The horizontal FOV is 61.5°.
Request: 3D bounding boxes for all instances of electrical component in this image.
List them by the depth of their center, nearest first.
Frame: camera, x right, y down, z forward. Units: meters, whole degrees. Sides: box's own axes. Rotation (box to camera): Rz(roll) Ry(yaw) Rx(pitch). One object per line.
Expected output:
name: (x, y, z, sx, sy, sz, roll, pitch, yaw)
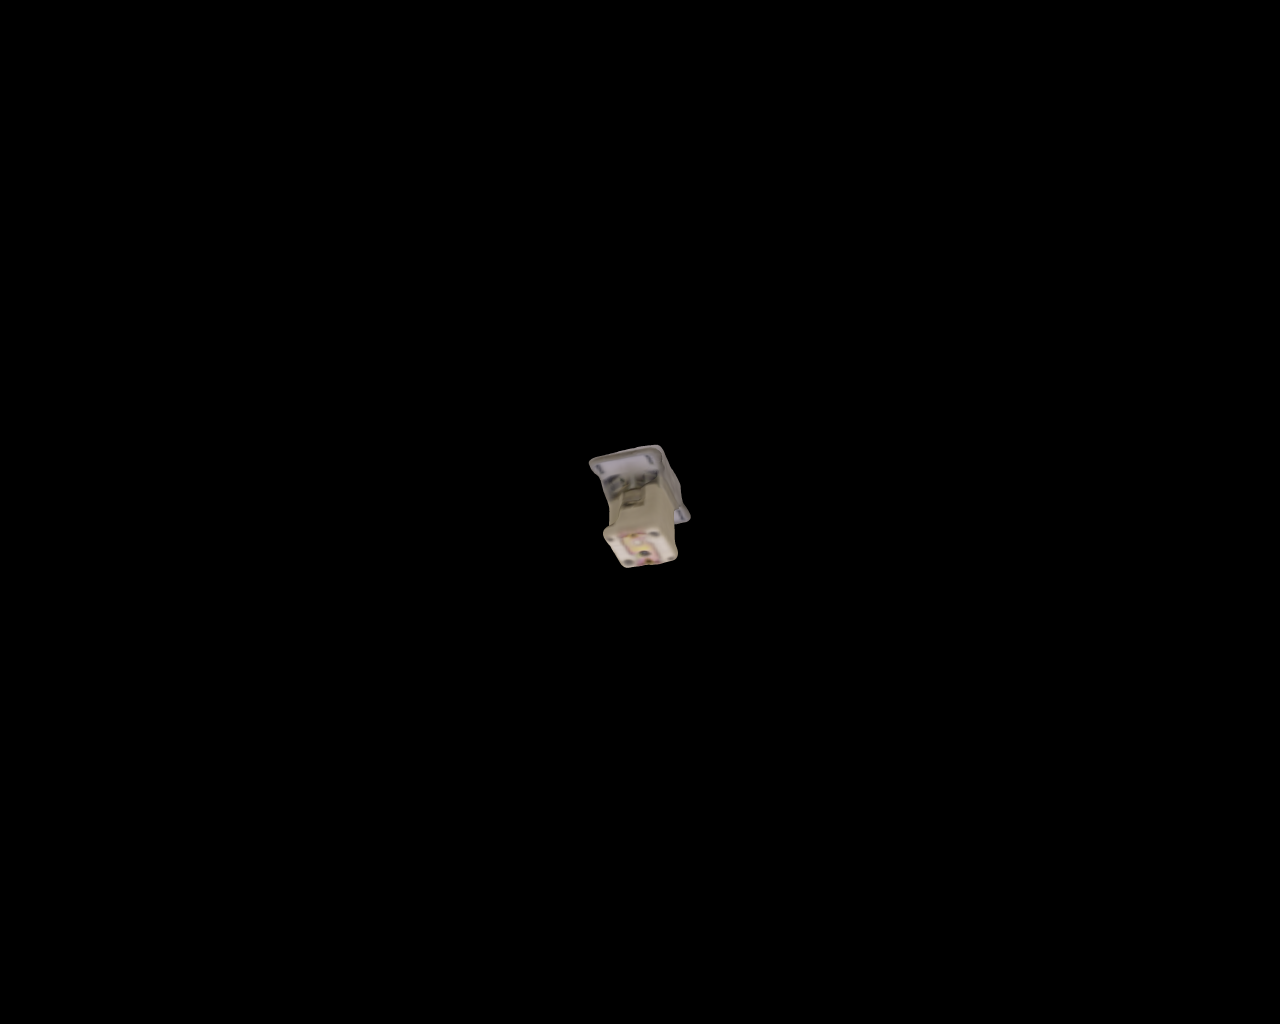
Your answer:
electrical component: (0.001, -0.003, 0.650, 0.042, 0.064, 0.081, -10, -34, 15)
